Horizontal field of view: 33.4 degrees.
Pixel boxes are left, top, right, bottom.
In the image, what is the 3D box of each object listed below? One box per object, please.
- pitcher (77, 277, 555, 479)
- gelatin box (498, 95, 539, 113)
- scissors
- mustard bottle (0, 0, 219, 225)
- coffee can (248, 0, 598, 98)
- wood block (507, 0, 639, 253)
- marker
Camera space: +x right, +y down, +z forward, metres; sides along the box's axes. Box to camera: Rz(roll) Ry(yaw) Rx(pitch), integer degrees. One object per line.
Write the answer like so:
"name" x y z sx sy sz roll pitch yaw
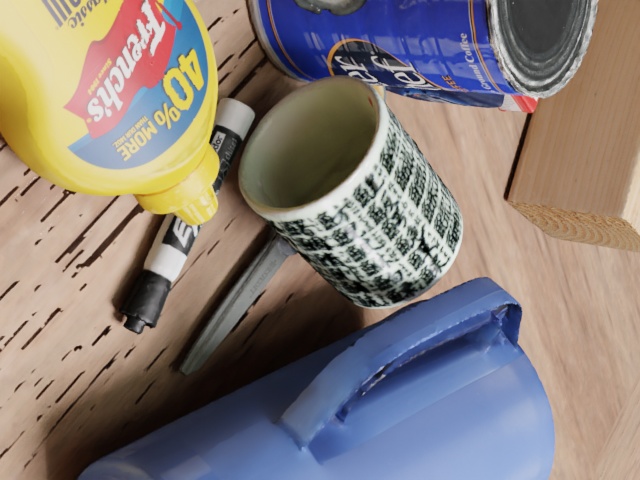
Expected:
"pitcher" 0.003 0.113 0.529 0.242 0.145 0.149 -17 96 -45
"gelatin box" 0.129 -0.140 0.704 0.073 0.030 0.089 40 67 -46
"scissors" -0.004 0.001 0.584 0.096 0.016 0.201 43 66 -45
"mustard bottle" -0.092 -0.075 0.425 0.096 0.058 0.191 -54 136 -25
"coffee can" 0.049 -0.125 0.521 0.102 0.141 0.103 -15 110 -48
"wood block" 0.219 -0.104 0.775 0.090 0.091 0.206 29 76 -51
"marker" -0.063 -0.012 0.506 0.020 0.020 0.121 40 68 -47
